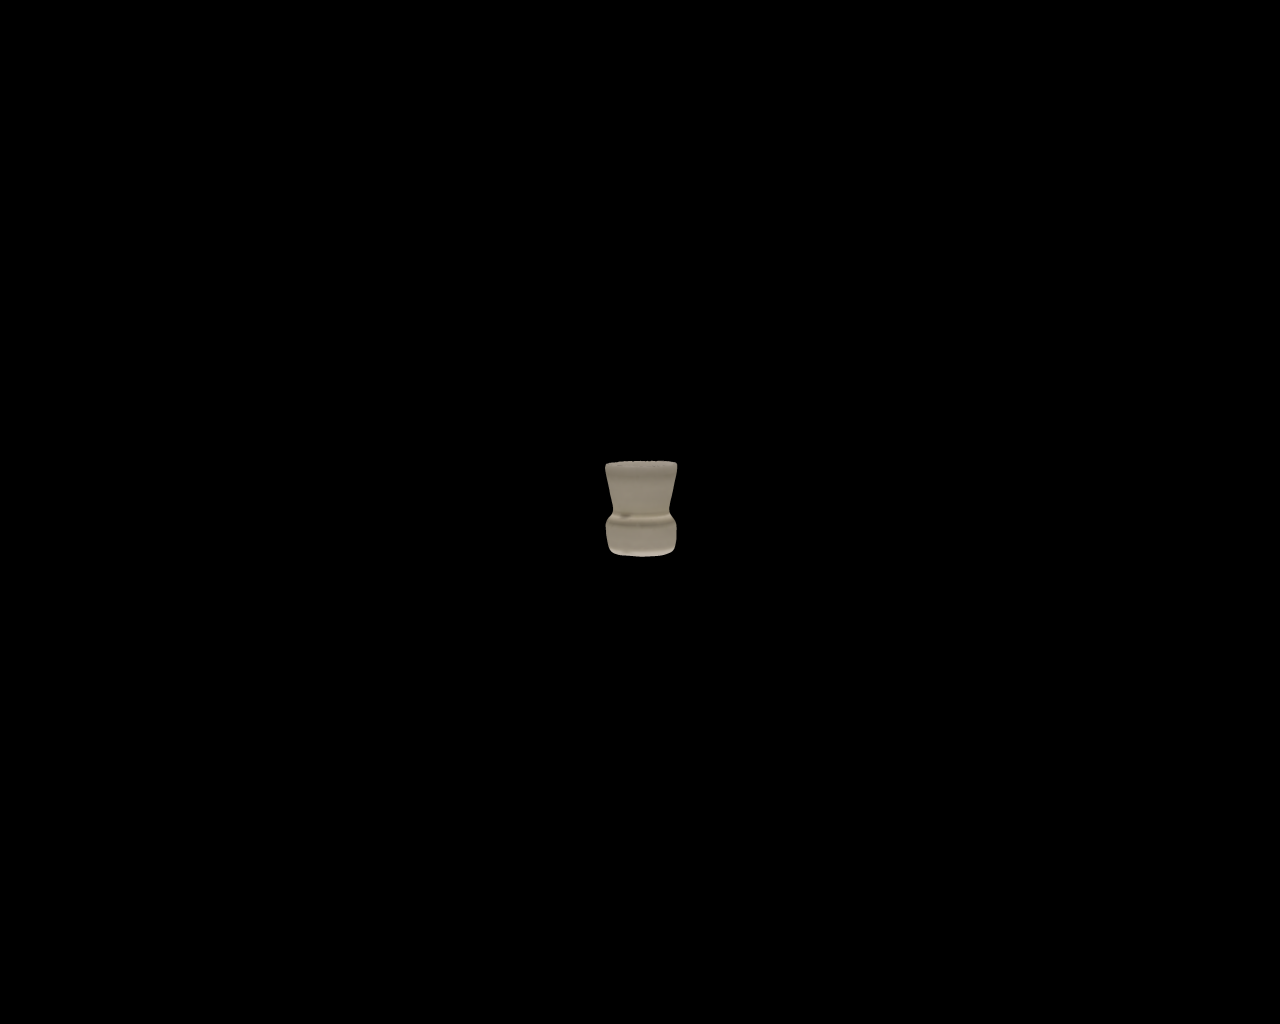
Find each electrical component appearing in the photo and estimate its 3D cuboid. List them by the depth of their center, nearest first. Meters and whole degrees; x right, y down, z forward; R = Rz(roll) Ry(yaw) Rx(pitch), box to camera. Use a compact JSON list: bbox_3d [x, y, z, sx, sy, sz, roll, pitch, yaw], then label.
[{"bbox_3d":[0.001,-0.003,0.650,0.045,0.055,0.045,0,7,0],"label":"electrical component"}]
